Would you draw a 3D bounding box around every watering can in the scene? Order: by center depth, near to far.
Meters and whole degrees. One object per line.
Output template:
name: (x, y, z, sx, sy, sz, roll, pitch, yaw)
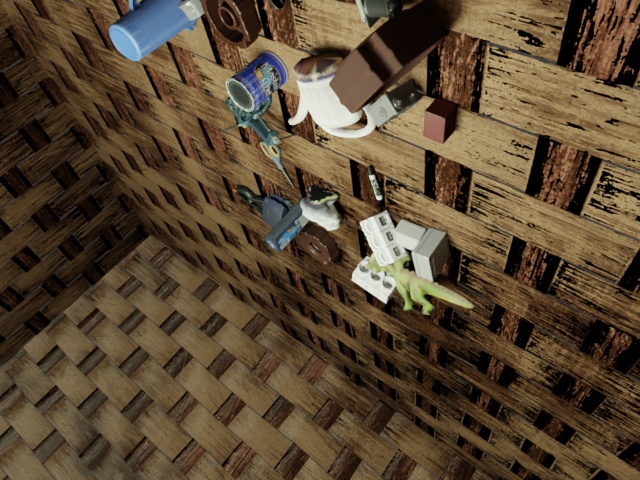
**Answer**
watering can: (-0.002, -0.356, 1.295, 0.350, 0.105, 0.220, 18, 145, 45)

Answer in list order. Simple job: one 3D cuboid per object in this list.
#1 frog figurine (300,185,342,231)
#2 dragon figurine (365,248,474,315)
frog figurine: (0.005, -0.087, 1.724, 0.137, 0.125, 0.156, 9, 131, 21)
dragon figurine: (0.288, 0.099, 1.615, 0.409, 0.124, 0.240, -5, 119, 58)
